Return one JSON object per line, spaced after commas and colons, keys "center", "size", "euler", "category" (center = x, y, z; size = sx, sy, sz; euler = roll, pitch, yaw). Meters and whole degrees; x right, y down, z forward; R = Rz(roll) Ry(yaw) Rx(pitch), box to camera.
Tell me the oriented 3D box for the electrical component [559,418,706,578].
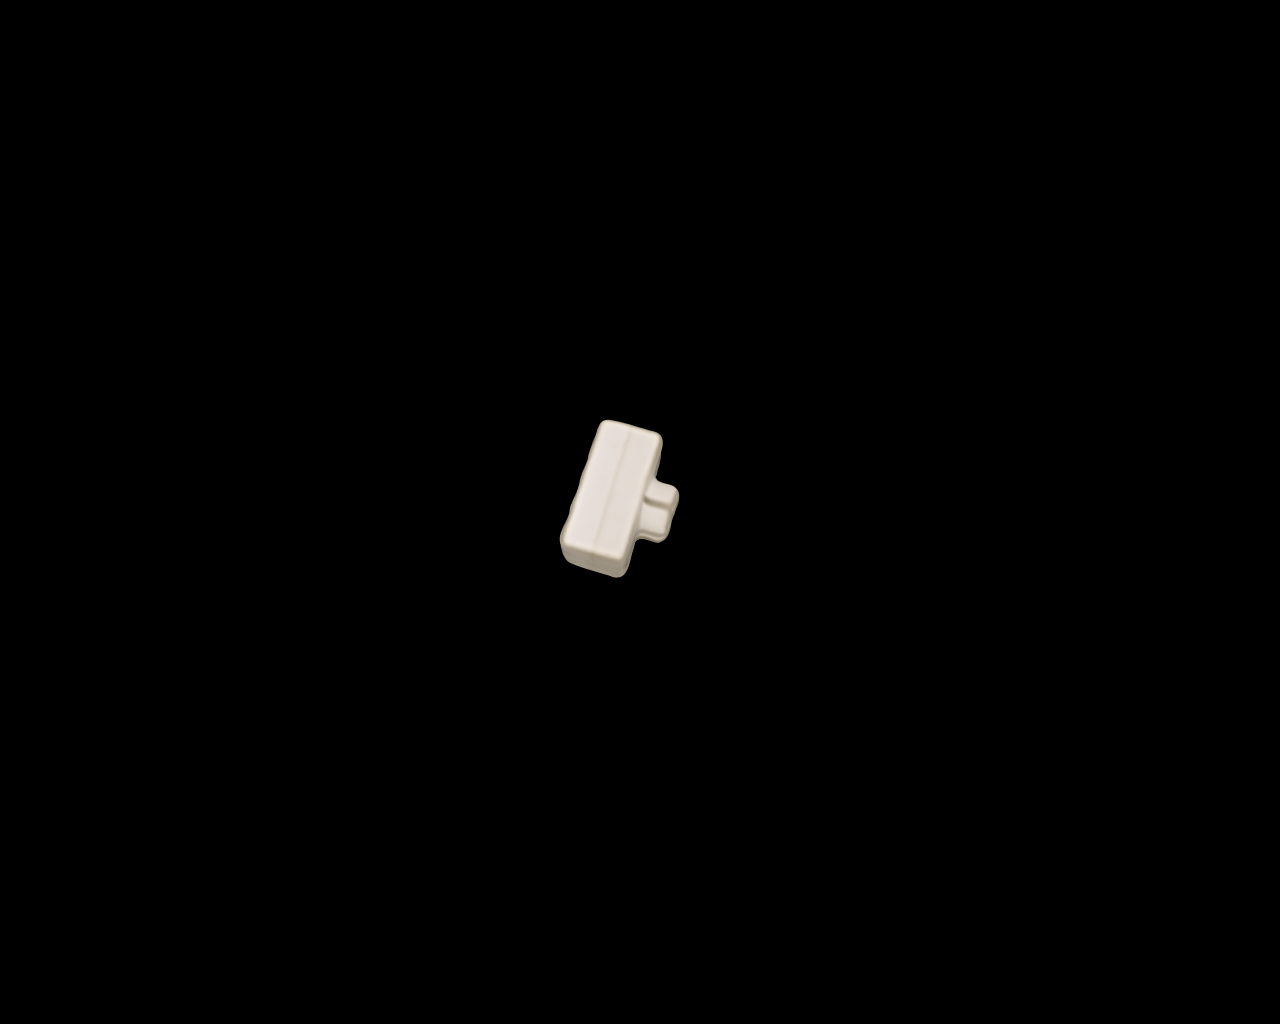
{"center": [0.001, -0.003, 0.650], "size": [0.076, 0.083, 0.047], "euler": [17, -15, 5], "category": "electrical component"}
